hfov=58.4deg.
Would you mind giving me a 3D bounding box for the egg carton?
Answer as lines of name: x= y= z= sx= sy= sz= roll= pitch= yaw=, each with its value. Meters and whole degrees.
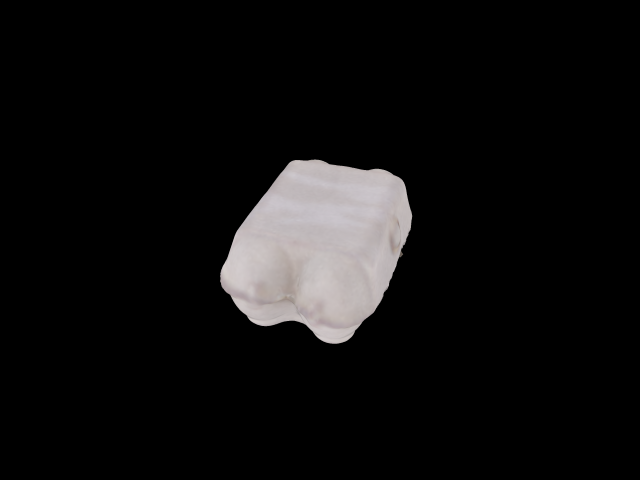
egg carton: x=0.004 y=0.001 z=0.400 sx=0.107 sy=0.069 sz=0.150 roll=11 pitch=39 yaw=14
